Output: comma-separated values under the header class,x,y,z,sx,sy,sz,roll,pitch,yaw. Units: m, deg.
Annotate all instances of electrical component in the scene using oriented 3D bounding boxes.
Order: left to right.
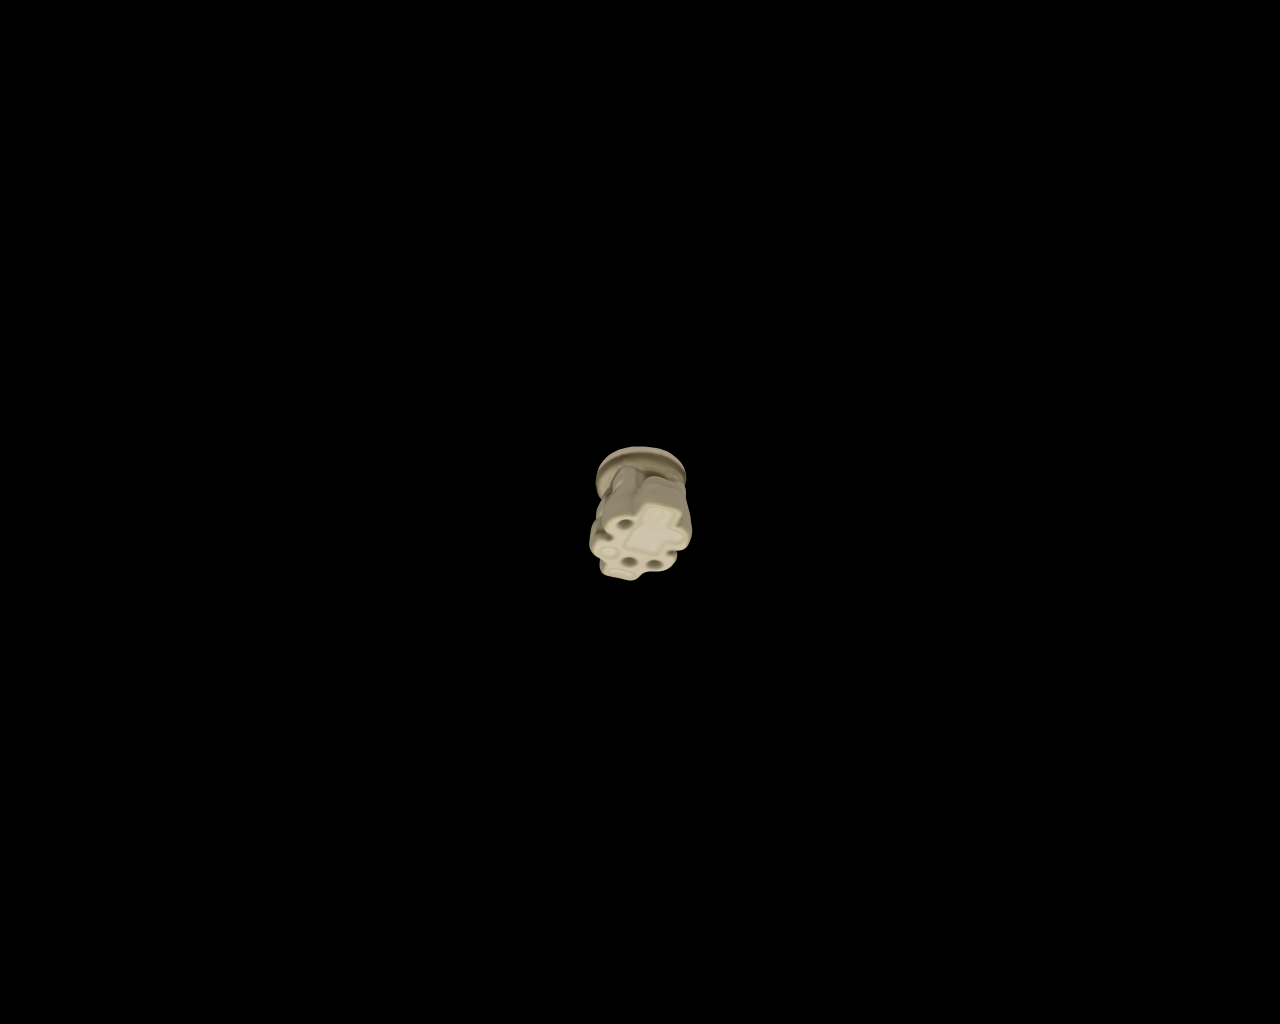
class,x,y,z,sx,sy,sz,roll,pitch,yaw
electrical component,0.001,-0.003,0.650,0.058,0.057,0.078,14,-42,-16
